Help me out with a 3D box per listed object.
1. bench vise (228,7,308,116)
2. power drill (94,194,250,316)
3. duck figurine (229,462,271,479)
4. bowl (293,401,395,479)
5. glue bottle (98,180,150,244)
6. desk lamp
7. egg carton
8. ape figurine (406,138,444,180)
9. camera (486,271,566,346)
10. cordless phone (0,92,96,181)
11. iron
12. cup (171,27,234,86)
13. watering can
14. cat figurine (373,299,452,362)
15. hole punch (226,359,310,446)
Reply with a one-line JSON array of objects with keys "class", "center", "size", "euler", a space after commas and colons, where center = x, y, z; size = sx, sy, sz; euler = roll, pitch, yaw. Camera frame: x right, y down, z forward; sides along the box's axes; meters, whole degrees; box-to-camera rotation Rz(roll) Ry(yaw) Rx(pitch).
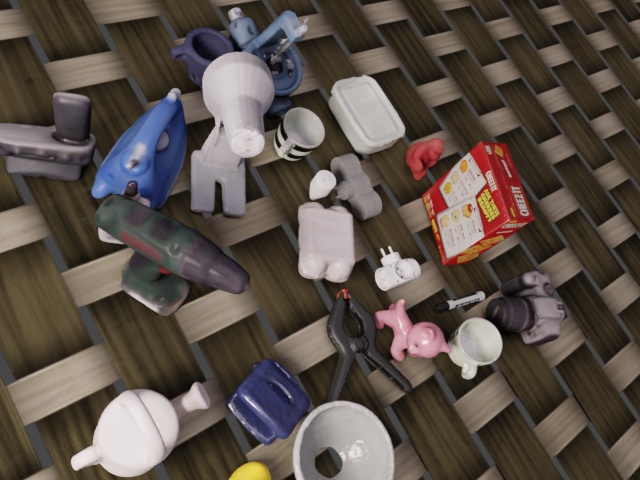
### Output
[{"class": "bench vise", "center": [-0.108, -0.363, 1.072], "size": [0.207, 0.219, 0.122], "euler": [40, 56, -2]}, {"class": "power drill", "center": [-0.221, 0.034, 0.835], "size": [0.230, 0.208, 0.076], "euler": [34, 57, -6]}, {"class": "duck figurine", "center": [-0.095, 0.365, 0.805], "size": [0.078, 0.086, 0.104], "euler": [24, 58, -12]}, {"class": "bowl", "center": [0.026, 0.337, 0.880], "size": [0.168, 0.074, 0.167], "euler": [10, 62, -20]}, {"class": "glue bottle", "center": [-0.289, -0.043, 0.862], "size": [0.078, 0.173, 0.037], "euler": [7, 63, -21]}, {"class": "desk lamp", "center": [-0.145, -0.176, 0.968], "size": [0.118, 0.213, 0.203], "euler": [5, 64, -22]}, {"class": "egg carton", "center": [0.010, 0.004, 1.038], "size": [0.107, 0.069, 0.150], "euler": [8, 63, -21]}, {"class": "ape figurine", "center": [0.229, -0.182, 1.215], "size": [0.078, 0.092, 0.076], "euler": [-9, 70, -28]}, {"class": "camera", "center": [0.404, 0.130, 1.138], "size": [0.137, 0.100, 0.143], "euler": [5, 64, -22]}, {"class": "cordless phone", "center": [-0.413, -0.174, 0.862], "size": [0.148, 0.184, 0.094], "euler": [0, 66, -24]}, {"class": "iron", "center": [-0.275, -0.173, 0.951], "size": [0.119, 0.141, 0.258], "euler": [24, 58, -12]}, {"class": "cup", "center": [-0.228, -0.334, 1.078], "size": [0.118, 0.094, 0.091], "euler": [-15, 73, -29]}, {"class": "watering can", "center": [-0.228, 0.240, 0.740], "size": [0.101, 0.193, 0.173], "euler": [41, 56, -1]}, {"class": "cat figurine", "center": [0.166, 0.160, 1.005], "size": [0.067, 0.117, 0.128], "euler": [-27, 79, -32]}, {"class": "hole punch", "center": [-0.074, 0.240, 0.872], "size": [0.108, 0.091, 0.101], "euler": [45, 56, 1]}]
